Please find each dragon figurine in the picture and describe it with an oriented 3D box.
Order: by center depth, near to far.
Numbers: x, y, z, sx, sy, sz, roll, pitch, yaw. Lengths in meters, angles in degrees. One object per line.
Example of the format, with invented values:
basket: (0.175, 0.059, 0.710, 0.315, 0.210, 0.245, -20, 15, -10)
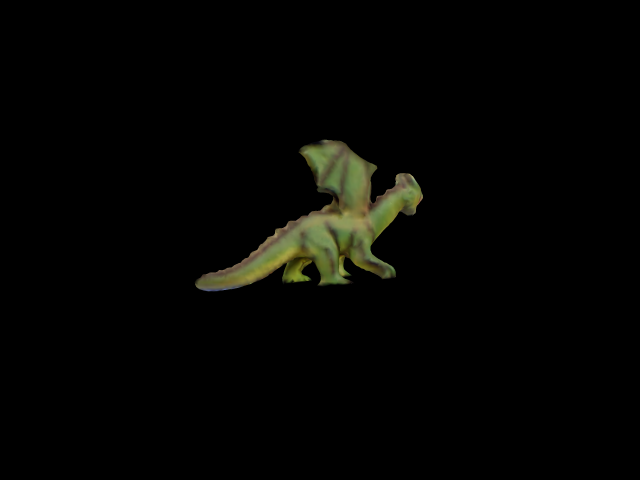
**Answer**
dragon figurine: (0.003, -0.043, 0.850, 0.411, 0.242, 0.122, -2, 5, -23)
